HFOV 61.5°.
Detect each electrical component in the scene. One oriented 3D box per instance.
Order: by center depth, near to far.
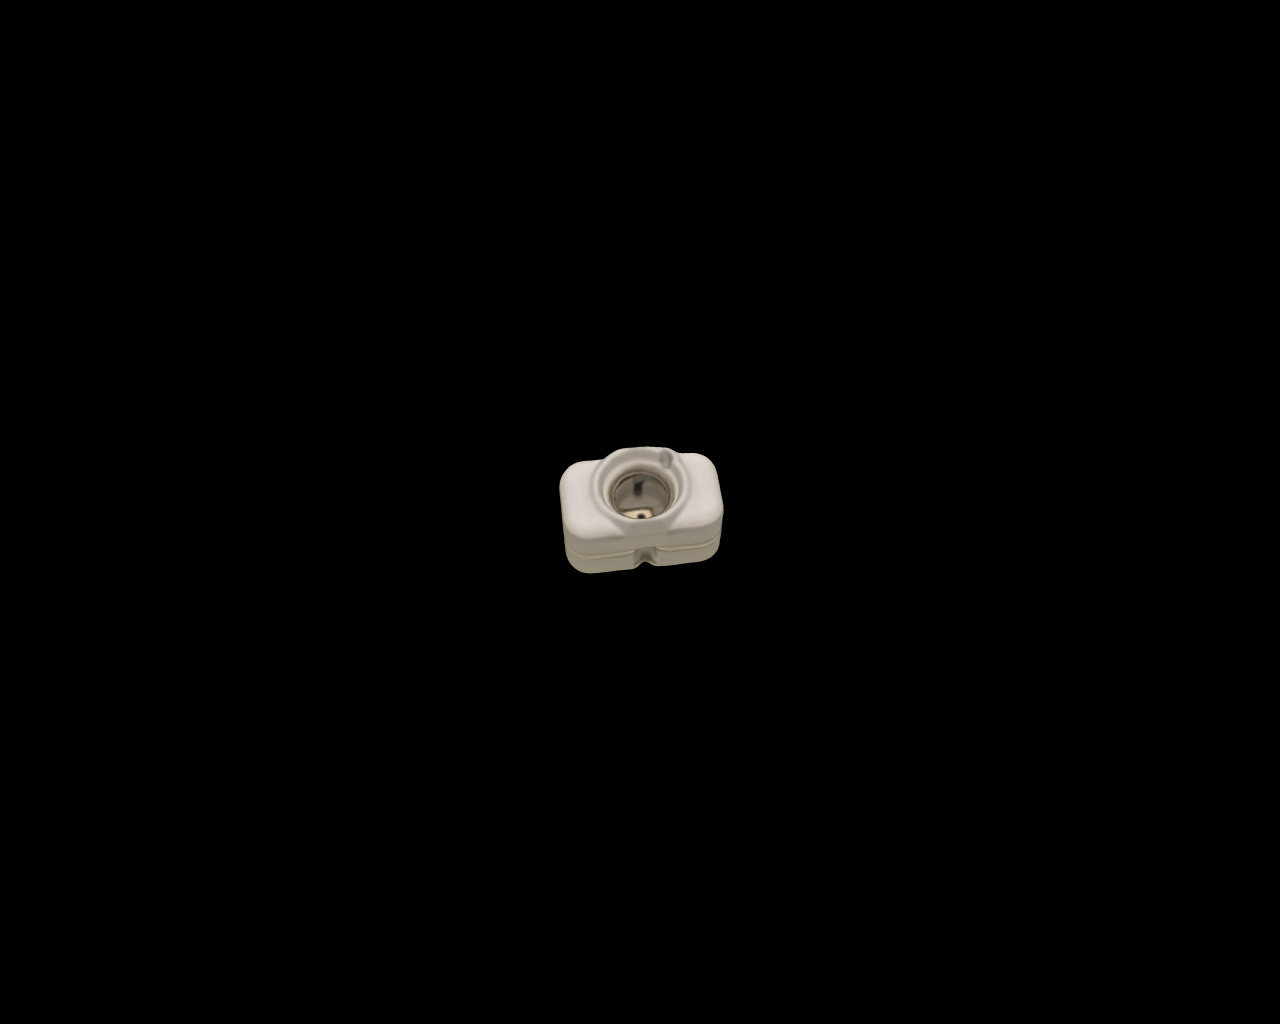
[{"bbox_3d":[0.001,-0.003,0.650,0.095,0.054,0.059,-5,-31,-3],"label":"electrical component"}]
